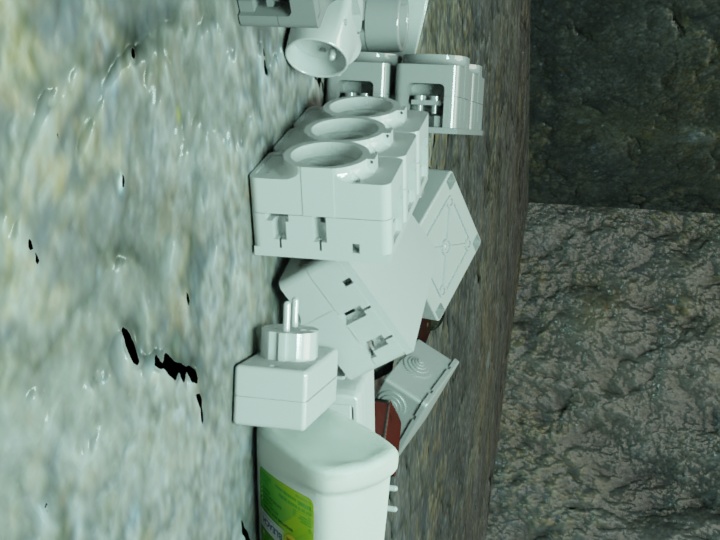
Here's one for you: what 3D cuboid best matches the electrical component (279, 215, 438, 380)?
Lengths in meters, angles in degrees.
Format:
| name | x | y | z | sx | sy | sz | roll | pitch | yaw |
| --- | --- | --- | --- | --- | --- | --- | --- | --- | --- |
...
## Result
| name | x | y | z | sx | sy | sz | roll | pitch | yaw |
| --- | --- | --- | --- | --- | --- | --- | --- | --- | --- |
| electrical component | 0.000 | 0.000 | 0.792 | 0.089 | 0.062 | 0.150 | 54 | 25 | -18 |

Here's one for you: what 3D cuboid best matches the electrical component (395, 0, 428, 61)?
| name | x | y | z | sx | sy | sz | roll | pitch | yaw |
| --- | --- | --- | --- | --- | --- | --- | --- | --- | --- |
| electrical component | 0.040 | -0.236 | 0.961 | 0.099 | 0.064 | 0.099 | 4 | 90 | -78 |

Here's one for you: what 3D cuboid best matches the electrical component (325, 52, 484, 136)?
| name | x | y | z | sx | sy | sz | roll | pitch | yaw |
| --- | --- | --- | --- | --- | --- | --- | --- | --- | --- |
| electrical component | 0.043 | -0.147 | 0.908 | 0.186 | 0.105 | 0.060 | -29 | 122 | -76 |

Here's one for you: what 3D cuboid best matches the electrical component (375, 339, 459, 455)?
| name | x | y | z | sx | sy | sz | roll | pitch | yaw |
| --- | --- | --- | --- | --- | --- | --- | --- | --- | --- |
| electrical component | 0.045 | 0.126 | 1.050 | 0.100 | 0.048 | 0.099 | -44 | 164 | -54 |

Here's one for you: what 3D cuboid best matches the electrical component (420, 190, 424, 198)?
| name | x | y | z | sx | sy | sz | roll | pitch | yaw |
| --- | --- | --- | --- | --- | --- | --- | --- | --- | --- |
| electrical component | 0.021 | -0.091 | 0.931 | 0.096 | 0.062 | 0.061 | -44 | 137 | -73 |

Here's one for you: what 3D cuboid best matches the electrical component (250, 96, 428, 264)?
| name | x | y | z | sx | sy | sz | roll | pitch | yaw |
| --- | --- | --- | --- | --- | --- | --- | --- | --- | --- |
| electrical component | -0.009 | -0.066 | 0.728 | 0.150 | 0.089 | 0.061 | -63 | 155 | -61 |

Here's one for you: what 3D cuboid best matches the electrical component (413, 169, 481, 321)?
| name | x | y | z | sx | sy | sz | roll | pitch | yaw |
| --- | --- | --- | --- | --- | --- | --- | --- | --- | --- |
| electrical component | 0.060 | -0.026 | 1.036 | 0.108 | 0.056 | 0.108 | -59 | 141 | -28 |

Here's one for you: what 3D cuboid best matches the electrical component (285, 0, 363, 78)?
| name | x | y | z | sx | sy | sz | roll | pitch | yaw |
| --- | --- | --- | --- | --- | --- | --- | --- | --- | --- |
| electrical component | -0.020 | -0.167 | 0.751 | 0.079 | 0.043 | 0.077 | 70 | 27 | -62 |

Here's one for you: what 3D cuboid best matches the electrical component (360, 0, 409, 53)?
| name | x | y | z | sx | sy | sz | roll | pitch | yaw |
| --- | --- | --- | --- | --- | --- | --- | --- | --- | --- |
| electrical component | 0.013 | -0.206 | 0.888 | 0.055 | 0.047 | 0.055 | 4 | 90 | -78 |

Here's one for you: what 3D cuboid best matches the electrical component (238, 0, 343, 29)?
| name | x | y | z | sx | sy | sz | roll | pitch | yaw |
| --- | --- | --- | --- | --- | --- | --- | --- | --- | --- |
| electrical component | -0.037 | -0.188 | 0.638 | 0.050 | 0.056 | 0.089 | 81 | 18 | -47 |

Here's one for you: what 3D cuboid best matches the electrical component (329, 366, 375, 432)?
| name | x | y | z | sx | sy | sz | roll | pitch | yaw |
| --- | --- | --- | --- | --- | --- | --- | --- | --- | --- |
| electrical component | -0.025 | 0.106 | 0.781 | 0.061 | 0.062 | 0.096 | -62 | 154 | -62 |

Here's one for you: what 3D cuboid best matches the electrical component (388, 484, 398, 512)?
| name | x | y | z | sx | sy | sz | roll | pitch | yaw |
| --- | --- | --- | --- | --- | --- | --- | --- | --- | --- |
| electrical component | -0.006 | 0.181 | 0.870 | 0.052 | 0.074 | 0.138 | -55 | 147 | -68 |

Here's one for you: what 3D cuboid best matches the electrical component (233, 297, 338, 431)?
| name | x | y | z | sx | sy | sz | roll | pitch | yaw |
| --- | --- | --- | --- | --- | --- | --- | --- | --- | --- |
| electrical component | -0.046 | 0.056 | 0.699 | 0.083 | 0.047 | 0.075 | -26 | 119 | -76 |
